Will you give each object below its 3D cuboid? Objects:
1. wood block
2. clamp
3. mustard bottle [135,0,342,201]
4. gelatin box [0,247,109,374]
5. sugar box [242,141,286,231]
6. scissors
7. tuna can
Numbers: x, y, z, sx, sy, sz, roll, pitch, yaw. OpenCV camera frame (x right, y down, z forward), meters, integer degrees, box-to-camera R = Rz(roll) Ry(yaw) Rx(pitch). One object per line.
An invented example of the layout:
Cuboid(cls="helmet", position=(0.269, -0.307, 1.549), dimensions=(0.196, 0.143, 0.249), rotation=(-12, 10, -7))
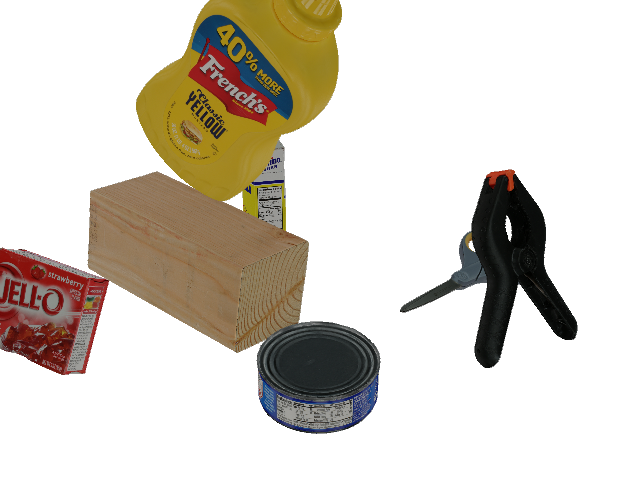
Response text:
Cuboid(cls="wood block", position=(-0.121, 0.015, 1.019), dimensions=(0.206, 0.090, 0.090), rotation=(25, 30, 33))
Cuboid(cls="clamp", position=(0.165, 0.027, 0.941), dimensions=(0.120, 0.171, 0.039), rotation=(-24, 8, -40))
Cuboid(cls="mustard bottle", position=(-0.042, -0.106, 0.672), dimensions=(0.058, 0.096, 0.192), rotation=(-40, 0, -42))
Cuboid(cls="gelatin box", position=(-0.207, 0.051, 0.791), dimensions=(0.089, 0.073, 0.030), rotation=(17, 4, 25))
Cuboid(cls="sugar box", position=(-0.072, -0.046, 1.328), dimensions=(0.048, 0.176, 0.093), rotation=(-9, 25, -12))
Cuboid(cls="scissors", position=(0.144, 0.029, 1.141), dimensions=(0.201, 0.016, 0.096), rotation=(-10, 41, -30))
Cuboid(cls="tuna can", position=(-0.001, 0.095, 0.745), dimensions=(0.086, 0.034, 0.086), rotation=(0, 32, 0))
